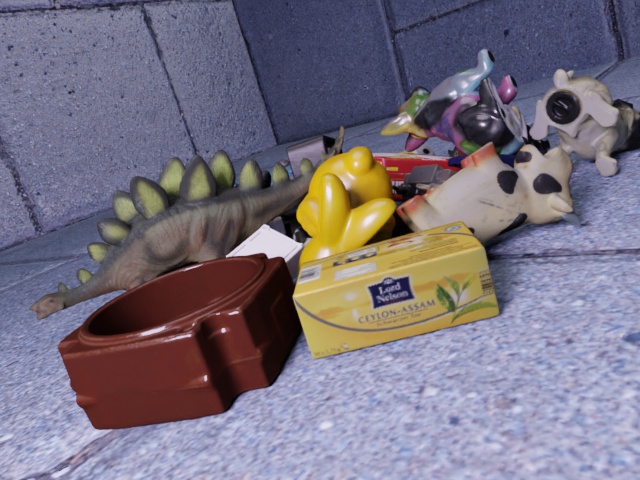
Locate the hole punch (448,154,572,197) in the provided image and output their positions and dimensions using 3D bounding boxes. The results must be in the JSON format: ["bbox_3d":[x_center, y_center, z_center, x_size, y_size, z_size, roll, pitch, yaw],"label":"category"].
[{"bbox_3d":[0.248,-0.081,0.732,0.116,0.092,0.142,-18,10,-20],"label":"hole punch"}]

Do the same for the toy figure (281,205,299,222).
[{"bbox_3d":[-0.055,-0.051,0.885,0.155,0.057,0.064,-14,4,12],"label":"toy figure"}]

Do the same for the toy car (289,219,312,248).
[{"bbox_3d":[-0.002,-0.002,0.782,0.073,0.056,0.202,-14,11,-4],"label":"toy car"}]

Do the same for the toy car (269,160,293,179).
[{"bbox_3d":[-0.081,-0.094,1.135,0.162,0.109,0.103,-32,36,-20],"label":"toy car"}]

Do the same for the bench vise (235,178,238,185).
[{"bbox_3d":[-0.198,-0.051,0.973,0.224,0.128,0.240,2,1,35],"label":"bench vise"}]

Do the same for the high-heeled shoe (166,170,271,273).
[{"bbox_3d":[-0.180,-0.014,0.806,0.145,0.086,0.248,-2,-45,-51],"label":"high-heeled shoe"}]

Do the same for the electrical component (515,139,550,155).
[{"bbox_3d":[0.300,-0.128,0.905,0.115,0.058,0.134,-22,15,-26],"label":"electrical component"}]

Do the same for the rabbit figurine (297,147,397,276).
[{"bbox_3d":[0.030,-0.009,0.607,0.162,0.122,0.173,121,172,-61],"label":"rabbit figurine"}]

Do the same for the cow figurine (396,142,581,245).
[{"bbox_3d":[0.198,-0.040,0.600,0.195,0.127,0.085,-34,2,-3],"label":"cow figurine"}]

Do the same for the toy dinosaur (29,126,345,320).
[{"bbox_3d":[-0.156,-0.016,0.730,0.471,0.198,0.105,-24,18,-18],"label":"toy dinosaur"}]

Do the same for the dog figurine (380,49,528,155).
[{"bbox_3d":[0.203,-0.182,0.855,0.108,0.191,0.219,20,-31,-37],"label":"dog figurine"}]

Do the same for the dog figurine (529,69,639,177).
[{"bbox_3d":[0.413,-0.192,0.805,0.121,0.172,0.190,13,38,43],"label":"dog figurine"}]

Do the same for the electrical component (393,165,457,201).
[{"bbox_3d":[0.148,-0.070,0.720,0.102,0.078,0.045,10,73,56],"label":"electrical component"}]

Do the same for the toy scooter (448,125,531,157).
[{"bbox_3d":[0.318,-0.185,1.065,0.184,0.075,0.135,-23,15,-33],"label":"toy scooter"}]

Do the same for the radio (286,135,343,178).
[{"bbox_3d":[0.007,-0.120,1.011,0.073,0.131,0.229,-14,6,12],"label":"radio"}]

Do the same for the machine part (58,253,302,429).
[{"bbox_3d":[-0.130,0.088,0.532,0.202,0.087,0.201,-14,15,17],"label":"machine part"}]

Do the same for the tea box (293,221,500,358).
[{"bbox_3d":[0.067,0.044,0.502,0.170,0.068,0.098,-14,15,9],"label":"tea box"}]

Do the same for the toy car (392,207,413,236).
[{"bbox_3d":[0.116,-0.026,0.740,0.089,0.053,0.202,-2,5,-36],"label":"toy car"}]

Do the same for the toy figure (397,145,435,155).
[{"bbox_3d":[0.148,-0.134,1.058,0.180,0.082,0.089,-21,17,-7],"label":"toy figure"}]
